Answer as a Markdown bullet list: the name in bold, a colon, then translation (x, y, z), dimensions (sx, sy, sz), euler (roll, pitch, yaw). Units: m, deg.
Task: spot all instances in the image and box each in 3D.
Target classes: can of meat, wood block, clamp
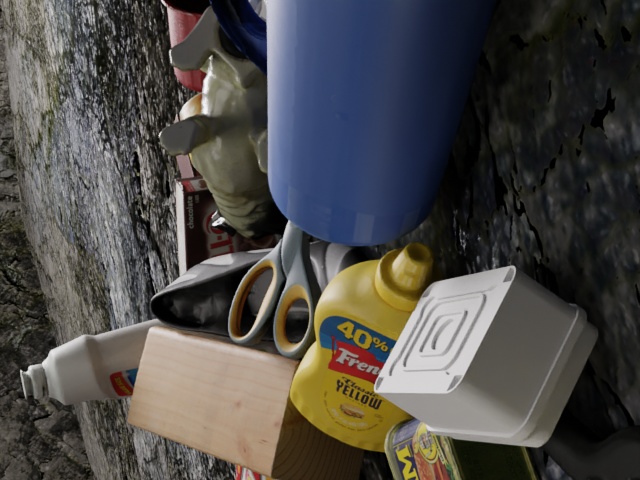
- **can of meat**: translation (0.091, 0.150, 0.660), dimensions (0.084, 0.057, 0.102), euler (131, 124, -62)
- **wood block**: translation (-0.061, 0.134, 0.886), dimensions (0.207, 0.090, 0.090), euler (5, 80, 50)
- **clamp**: translation (0.147, 0.141, 0.527), dimensions (0.172, 0.039, 0.120), euler (180, 80, -70)

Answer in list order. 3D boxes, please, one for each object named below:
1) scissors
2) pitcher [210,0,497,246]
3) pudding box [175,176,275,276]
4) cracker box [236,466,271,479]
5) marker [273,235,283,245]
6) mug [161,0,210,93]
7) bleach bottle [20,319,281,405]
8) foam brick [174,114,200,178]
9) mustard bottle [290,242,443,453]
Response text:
- **scissors**: translation (-0.005, 0.001, 0.788), dimensions (0.096, 0.016, 0.202), euler (41, 106, 39)
- **pitcher**: translation (0.020, -0.116, 0.594), dimensions (0.243, 0.144, 0.149), euler (97, 152, -47)
- **pudding box**: translation (-0.088, -0.008, 1.008), dimensions (0.039, 0.090, 0.113), euler (-133, 37, -56)
- **cracker box**: translation (-0.010, 0.252, 0.966), dimensions (0.214, 0.072, 0.164), euler (-121, 28, -42)
- **marker**: translation (-0.025, 0.042, 0.967), dimensions (0.020, 0.020, 0.121), euler (179, 81, -70)
- **mug**: translation (-0.086, -0.187, 0.929), dimensions (0.117, 0.093, 0.081), euler (-77, -11, -50)
- **bleach bottle**: translation (-0.158, 0.114, 1.025), dimensions (0.103, 0.250, 0.068), euler (110, 144, -55)
- **foam brick**: translation (-0.118, -0.088, 1.101), dimensions (0.053, 0.051, 0.078), euler (126, 130, -65)
- **mustard bottle**: translation (0.042, 0.067, 0.704), dimensions (0.096, 0.058, 0.192), euler (25, 140, 7)
